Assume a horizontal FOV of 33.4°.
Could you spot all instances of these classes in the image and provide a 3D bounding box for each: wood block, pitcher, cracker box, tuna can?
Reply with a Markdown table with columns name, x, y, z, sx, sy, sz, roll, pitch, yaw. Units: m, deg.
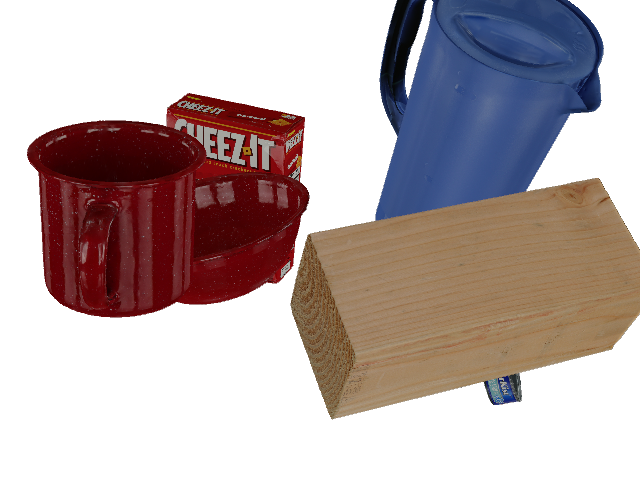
| name | x | y | z | sx | sy | sz | roll | pitch | yaw |
| --- | --- | --- | --- | --- | --- | --- | --- | --- | --- |
| wood block | 0.095 | 0.036 | 0.691 | 0.205 | 0.091 | 0.090 | -11 | -32 | -18 |
| pitcher | 0.117 | -0.091 | 0.880 | 0.145 | 0.149 | 0.243 | 8 | -44 | -9 |
| cracker box | -0.114 | -0.064 | 1.359 | 0.164 | 0.214 | 0.072 | 13 | 29 | 15 |
| tuna can | 0.214 | 0.152 | 1.271 | 0.034 | 0.086 | 0.086 | -13 | -3 | 16 |

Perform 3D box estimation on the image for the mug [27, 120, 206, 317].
| name | x | y | z | sx | sy | sz | roll | pitch | yaw |
| --- | --- | --- | --- | --- | --- | --- | --- | --- | --- |
| mug | -0.109 | -0.006 | 0.568 | 0.093 | 0.081 | 0.117 | 3 | 26 | -3 |

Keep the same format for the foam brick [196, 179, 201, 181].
| name | x | y | z | sx | sy | sz | roll | pitch | yaw |
| --- | --- | --- | --- | --- | --- | --- | --- | --- | --- |
| foam brick | -0.154 | -0.033 | 1.089 | 0.078 | 0.051 | 0.053 | 9 | 31 | 3 |

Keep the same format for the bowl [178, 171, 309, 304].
| name | x | y | z | sx | sy | sz | roll | pitch | yaw |
| --- | --- | --- | --- | --- | --- | --- | --- | --- | --- |
| bowl | -0.082 | 0.003 | 0.821 | 0.162 | 0.055 | 0.162 | -11 | 25 | 5 |
